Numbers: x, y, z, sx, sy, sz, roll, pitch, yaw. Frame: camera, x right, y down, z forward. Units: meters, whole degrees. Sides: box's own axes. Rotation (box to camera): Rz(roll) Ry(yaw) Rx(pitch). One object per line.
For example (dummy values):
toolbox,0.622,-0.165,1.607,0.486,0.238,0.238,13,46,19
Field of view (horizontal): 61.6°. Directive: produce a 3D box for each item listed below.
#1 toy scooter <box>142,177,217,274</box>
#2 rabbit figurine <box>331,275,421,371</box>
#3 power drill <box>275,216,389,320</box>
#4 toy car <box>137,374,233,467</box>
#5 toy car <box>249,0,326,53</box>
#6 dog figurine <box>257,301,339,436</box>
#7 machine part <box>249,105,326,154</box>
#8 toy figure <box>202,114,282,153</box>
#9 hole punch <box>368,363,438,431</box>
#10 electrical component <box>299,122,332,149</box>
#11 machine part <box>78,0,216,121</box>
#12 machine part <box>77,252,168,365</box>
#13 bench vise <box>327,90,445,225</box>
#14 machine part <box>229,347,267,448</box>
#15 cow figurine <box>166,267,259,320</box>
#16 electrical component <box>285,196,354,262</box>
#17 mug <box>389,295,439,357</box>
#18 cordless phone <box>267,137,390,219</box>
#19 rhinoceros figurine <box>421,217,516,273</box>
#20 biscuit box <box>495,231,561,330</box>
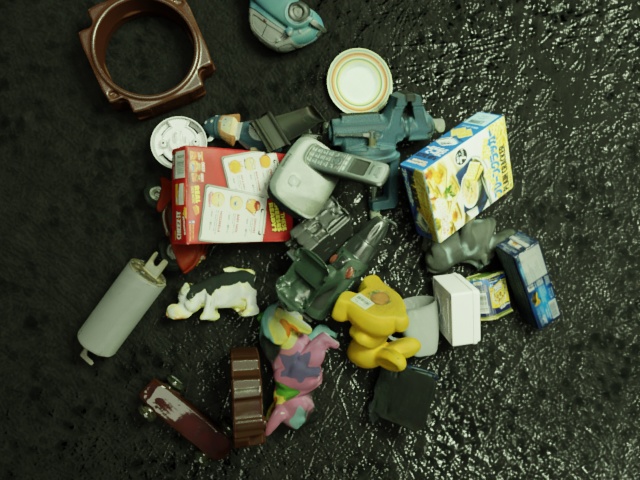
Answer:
toy scooter,-0.238,-0.035,0.988,0.135,0.075,0.183,-16,88,-9
rabbit figurine,0.107,0.175,1.007,0.163,0.122,0.173,28,126,21
power drill,0.020,0.049,0.957,0.086,0.207,0.232,39,108,14
toy car,-0.246,0.333,1.000,0.202,0.053,0.089,43,81,-11
toy car,-0.076,-0.403,0.992,0.162,0.109,0.103,34,104,2
dog figurine,-0.065,0.245,1.000,0.191,0.108,0.219,30,89,-8
machine part,-0.057,-0.210,0.984,0.139,0.039,0.084,-27,77,-29
toy figure,-0.143,-0.202,1.007,0.154,0.057,0.064,13,45,-8
hole punch,0.167,0.299,1.052,0.116,0.092,0.142,17,91,21
electrical component,-0.009,-0.184,1.042,0.063,0.021,0.094,4,90,-9
machine part,-0.308,-0.334,0.966,0.201,0.087,0.201,-24,95,-8
machine part,-0.353,0.120,0.955,0.079,0.079,0.243,38,99,-7
bench vise,0.126,-0.156,1.020,0.224,0.129,0.240,-10,113,-17
machine part,-0.132,0.275,0.960,0.056,0.179,0.179,-3,91,-11
cow figurine,-0.200,0.101,0.996,0.167,0.068,0.098,-3,85,-11
electrical component,-0.002,-0.003,0.996,0.134,0.114,0.058,-42,68,-5
mug,0.183,0.173,1.049,0.110,0.081,0.107,-14,97,2
cordless phone,0.017,-0.095,0.924,0.184,0.088,0.146,16,59,25
rhinoceros figurine,0.296,0.009,1.063,0.190,0.073,0.112,-17,92,-8
biscuit box,0.410,0.082,1.051,0.059,0.063,0.202,-32,120,-5
